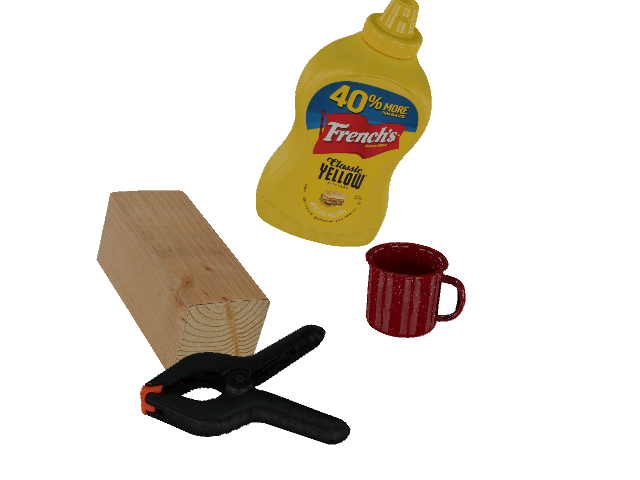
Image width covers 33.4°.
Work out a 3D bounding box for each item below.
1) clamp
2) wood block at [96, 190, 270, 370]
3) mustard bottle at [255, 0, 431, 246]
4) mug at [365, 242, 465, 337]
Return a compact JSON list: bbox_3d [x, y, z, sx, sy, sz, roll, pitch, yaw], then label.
[{"bbox_3d":[-0.063,0.118,0.896,0.171,0.039,0.120,4,38,-6],"label":"clamp"},{"bbox_3d":[-0.145,0.039,1.092,0.090,0.091,0.206,-3,34,-34],"label":"wood block"},{"bbox_3d":[0.026,-0.086,0.761,0.096,0.192,0.058,15,34,-12],"label":"mustard bottle"},{"bbox_3d":[0.106,0.059,1.204,0.117,0.081,0.093,10,24,14],"label":"mug"}]
